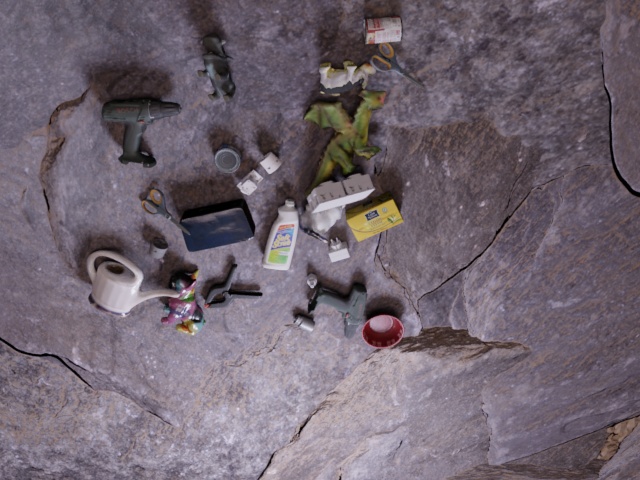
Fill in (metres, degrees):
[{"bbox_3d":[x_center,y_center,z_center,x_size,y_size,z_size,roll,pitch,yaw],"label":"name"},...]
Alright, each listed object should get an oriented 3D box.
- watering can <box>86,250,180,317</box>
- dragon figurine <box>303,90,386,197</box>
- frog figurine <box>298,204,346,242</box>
[{"bbox_3d":[-0.663,0.174,1.775,0.348,0.220,0.105,29,24,4],"label":"watering can"},{"bbox_3d":[0.045,-0.313,1.578,0.406,0.242,0.124,-31,8,26],"label":"dragon figurine"},{"bbox_3d":[0.005,-0.085,1.691,0.136,0.160,0.123,31,-10,-41],"label":"frog figurine"}]
